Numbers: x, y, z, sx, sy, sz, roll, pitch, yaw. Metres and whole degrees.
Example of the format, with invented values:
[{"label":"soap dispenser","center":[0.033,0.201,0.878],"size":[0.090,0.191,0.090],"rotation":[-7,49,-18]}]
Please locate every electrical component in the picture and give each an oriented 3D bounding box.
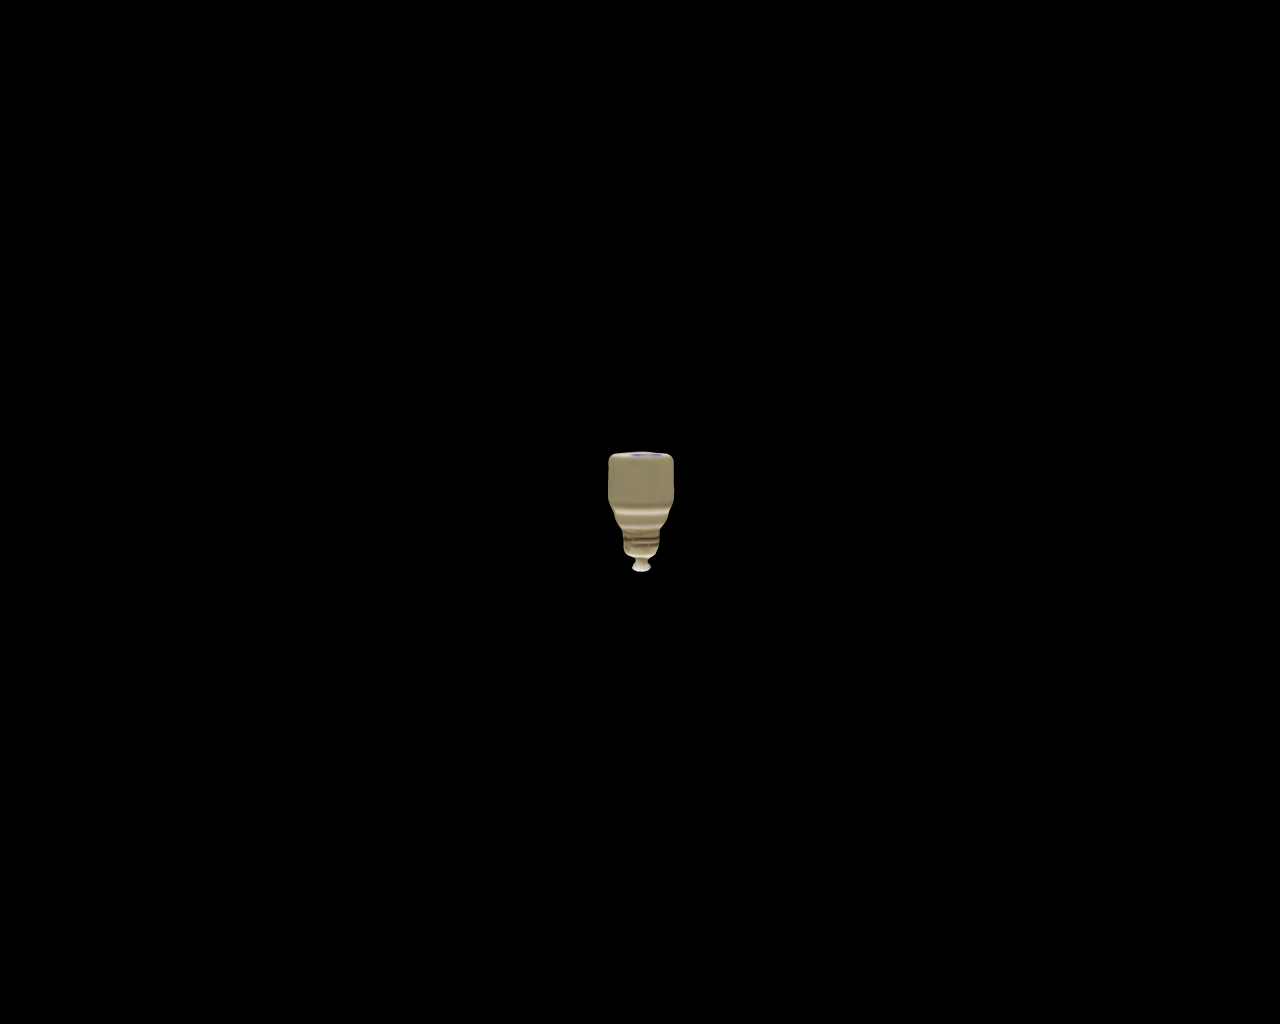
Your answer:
[{"label":"electrical component","center":[0.001,-0.003,0.650],"size":[0.040,0.078,0.040],"rotation":[0,4,0]}]
